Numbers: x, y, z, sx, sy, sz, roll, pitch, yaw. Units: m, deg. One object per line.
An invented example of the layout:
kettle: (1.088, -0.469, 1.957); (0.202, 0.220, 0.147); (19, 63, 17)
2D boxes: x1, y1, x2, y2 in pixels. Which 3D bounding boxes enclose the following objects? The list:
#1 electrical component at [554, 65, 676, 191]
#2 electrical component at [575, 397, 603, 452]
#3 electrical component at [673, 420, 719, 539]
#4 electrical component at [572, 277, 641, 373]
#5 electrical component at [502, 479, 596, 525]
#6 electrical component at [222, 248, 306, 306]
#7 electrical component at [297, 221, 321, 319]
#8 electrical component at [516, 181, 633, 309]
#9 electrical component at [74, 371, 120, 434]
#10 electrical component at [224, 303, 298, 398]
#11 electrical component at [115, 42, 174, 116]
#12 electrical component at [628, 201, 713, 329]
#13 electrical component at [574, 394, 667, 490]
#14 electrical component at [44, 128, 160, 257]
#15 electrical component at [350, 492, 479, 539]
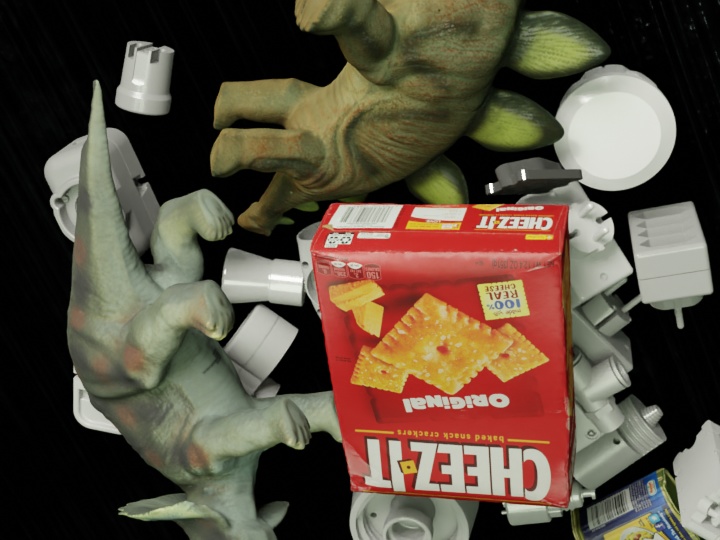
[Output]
electrical component: (0.174, -0.099, 0.739); (0.080, 0.051, 0.080); (4, 114, 9)
electrical component: (0.116, 0.105, 0.837); (0.109, 0.056, 0.108); (-39, 102, 23)
electrical component: (0.279, 0.166, 0.816); (0.056, 0.089, 0.050); (30, 116, -3)
electrical component: (0.175, 0.035, 0.800); (0.083, 0.047, 0.076); (44, 114, -10)
electrical component: (0.152, 0.184, 0.875); (0.078, 0.040, 0.040); (-9, 112, 14)
electrical component: (-0.072, 0.008, 0.839); (0.065, 0.044, 0.044); (6, 115, 3)
electrical component: (0.000, 0.000, 0.819); (0.079, 0.044, 0.077); (-11, 111, 15)
electrical component: (0.151, -0.024, 0.744); (0.047, 0.075, 0.083); (-27, 81, -18)
electrical component: (-0.198, 0.078, 0.883); (0.054, 0.059, 0.095); (10, 115, 6)
electrical component: (-0.090, 0.098, 0.875); (0.074, 0.052, 0.138); (36, 115, -6)
electrical component: (-0.157, -0.141, 0.790); (0.040, 0.040, 0.046); (14, 110, 4)
electrical component: (0.220, 0.004, 0.758); (0.047, 0.083, 0.075); (-10, 112, 15)
electrical component: (0.202, 0.132, 0.840); (0.043, 0.043, 0.081); (44, 114, -10)
electrical component: (-0.196, -0.053, 0.824); (0.054, 0.059, 0.095); (-16, 110, 17)
electrical component: (0.043, 0.204, 0.893); (0.108, 0.060, 0.108); (4, 114, 9)
